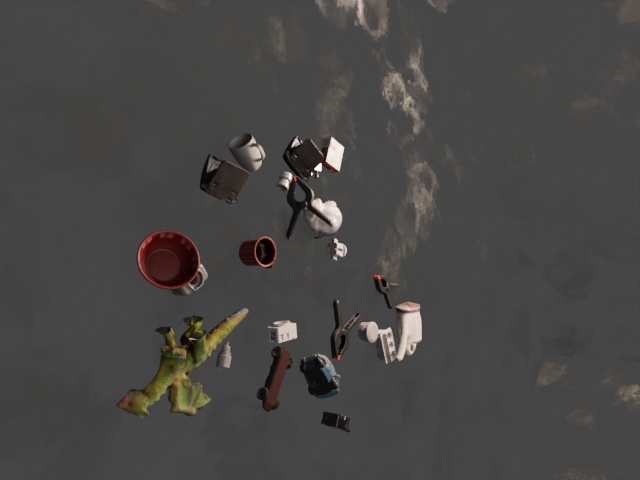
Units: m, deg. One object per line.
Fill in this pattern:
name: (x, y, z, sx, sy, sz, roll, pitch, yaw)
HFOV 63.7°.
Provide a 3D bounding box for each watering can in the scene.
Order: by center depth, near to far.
watering can: (0.370, 0.383, 2.188, 0.348, 0.104, 0.225, -1, 87, -69)

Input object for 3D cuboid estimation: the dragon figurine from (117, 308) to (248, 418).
dragon figurine: (-0.340, 0.343, 1.376, 0.413, 0.122, 0.240, -12, 107, -47)

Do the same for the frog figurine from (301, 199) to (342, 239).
frog figurine: (0.006, -0.092, 1.829, 0.139, 0.124, 0.156, -45, 134, -21)
